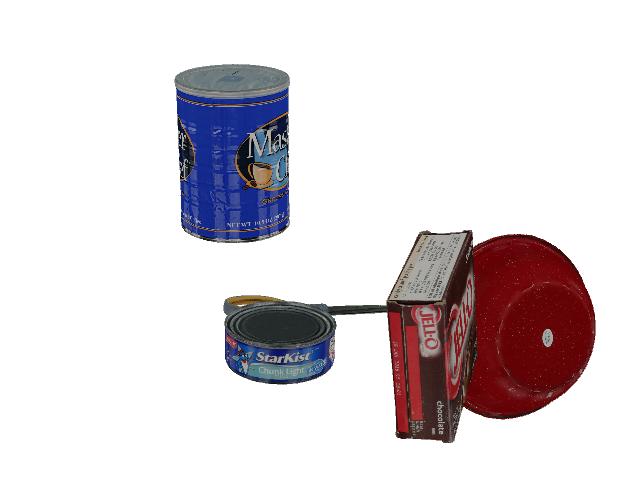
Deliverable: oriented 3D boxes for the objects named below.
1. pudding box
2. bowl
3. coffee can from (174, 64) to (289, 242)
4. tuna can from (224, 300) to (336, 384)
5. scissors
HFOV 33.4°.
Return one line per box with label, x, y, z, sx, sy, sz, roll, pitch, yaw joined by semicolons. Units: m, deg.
pudding box;0.070;0.054;0.643;0.039;0.090;0.113;1;22;14
bowl;0.174;0.077;0.896;0.161;0.162;0.055;0;5;-22
coffee can;-0.079;-0.081;0.976;0.103;0.140;0.103;0;22;0
tuna can;-0.031;0.078;0.820;0.086;0.034;0.086;2;19;-1
scissors;-0.009;0.087;1.193;0.201;0.016;0.096;4;22;0
